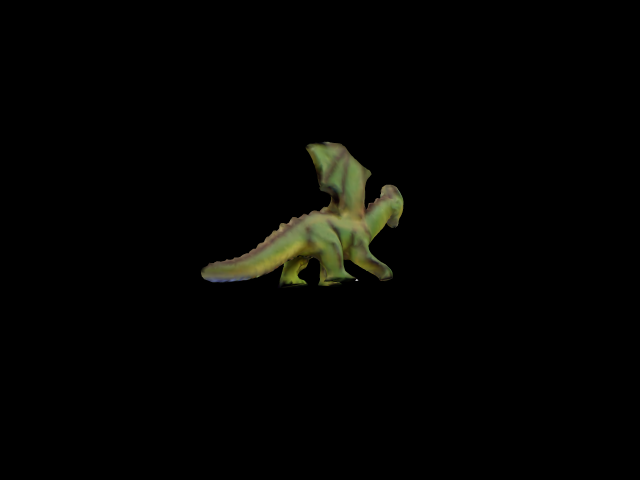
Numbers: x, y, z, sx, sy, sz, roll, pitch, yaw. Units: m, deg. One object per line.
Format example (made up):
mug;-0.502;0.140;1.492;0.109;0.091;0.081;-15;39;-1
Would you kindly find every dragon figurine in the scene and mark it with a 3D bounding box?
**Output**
dragon figurine;0.003;-0.043;0.850;0.410;0.245;0.121;6;-11;-39
